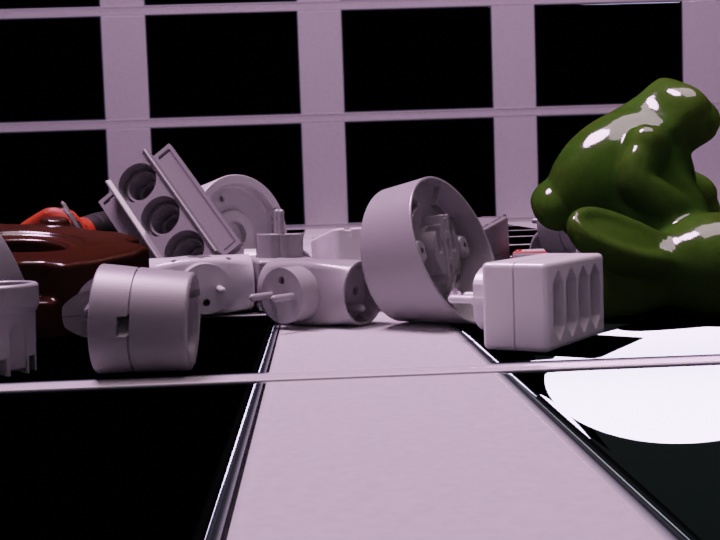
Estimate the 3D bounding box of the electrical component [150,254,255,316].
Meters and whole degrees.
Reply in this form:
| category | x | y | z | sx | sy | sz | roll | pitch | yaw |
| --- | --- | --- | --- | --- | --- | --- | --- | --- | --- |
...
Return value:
| category | x | y | z | sx | sy | sz | roll | pitch | yaw |
| --- | --- | --- | --- | --- | --- | --- | --- | --- | --- |
| electrical component | -0.116 | 0.012 | 0.792 | 0.077 | 0.043 | 0.079 | -3 | 5 | -15 |

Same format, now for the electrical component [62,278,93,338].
| category | x | y | z | sx | sy | sz | roll | pitch | yaw |
| --- | --- | --- | --- | --- | --- | --- | --- | --- | --- |
| electrical component | -0.149 | 0.023 | 0.653 | 0.043 | 0.043 | 0.081 | -1 | 4 | 7 |

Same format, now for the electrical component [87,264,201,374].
| category | x | y | z | sx | sy | sz | roll | pitch | yaw |
| --- | --- | --- | --- | --- | --- | --- | --- | --- | --- |
| electrical component | -0.107 | 0.025 | 0.541 | 0.047 | 0.055 | 0.055 | 2 | 4 | 0 |

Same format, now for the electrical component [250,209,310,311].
| category | x | y | z | sx | sy | sz | roll | pitch | yaw |
| --- | --- | --- | --- | --- | --- | --- | --- | --- | --- |
| electrical component | -0.063 | -0.010 | 0.843 | 0.047 | 0.075 | 0.083 | -1 | 4 | -14 |

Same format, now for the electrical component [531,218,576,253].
| category | x | y | z | sx | sy | sz | roll | pitch | yaw |
| --- | --- | --- | --- | --- | --- | --- | --- | --- | --- |
| electrical component | 0.183 | -0.043 | 0.912 | 0.074 | 0.052 | 0.138 | 1 | 5 | 37 |

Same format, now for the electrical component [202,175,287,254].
| category | x | y | z | sx | sy | sz | roll | pitch | yaw |
| --- | --- | --- | --- | --- | --- | --- | --- | --- | --- |
| electrical component | -0.128 | -0.031 | 0.999 | 0.108 | 0.108 | 0.060 | -6 | 0 | -45 |

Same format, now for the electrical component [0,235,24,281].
| category | x | y | z | sx | sy | sz | roll | pitch | yaw |
| --- | --- | --- | --- | --- | --- | --- | --- | --- | --- |
| electrical component | -0.233 | 0.005 | 0.609 | 0.099 | 0.099 | 0.064 | 2 | 12 | 44 |

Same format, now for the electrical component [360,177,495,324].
| category | x | y | z | sx | sy | sz | roll | pitch | yaw |
| --- | --- | --- | --- | --- | --- | --- | --- | --- | --- |
| electrical component | 0.046 | -0.011 | 0.706 | 0.064 | 0.099 | 0.099 | -7 | 1 | 33 |

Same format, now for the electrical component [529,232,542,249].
| category | x | y | z | sx | sy | sz | roll | pitch | yaw |
| --- | --- | --- | --- | --- | --- | --- | --- | --- | --- |
| electrical component | 0.209 | -0.017 | 1.080 | 0.065 | 0.044 | 0.044 | 1 | 2 | -24 |

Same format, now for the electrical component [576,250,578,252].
| category | x | y | z | sx | sy | sz | roll | pitch | yaw |
| --- | --- | --- | --- | --- | --- | --- | --- | --- | --- |
| electrical component | 0.201 | -0.007 | 0.819 | 0.057 | 0.058 | 0.078 | 0 | 4 | -14 |

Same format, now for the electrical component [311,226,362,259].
| category | x | y | z | sx | sy | sz | roll | pitch | yaw |
| --- | --- | --- | --- | --- | --- | --- | --- | --- | --- |
| electrical component | 0.000 | 0.000 | 0.836 | 0.062 | 0.061 | 0.096 | -3 | -4 | -15 |

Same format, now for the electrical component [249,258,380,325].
| category | x | y | z | sx | sy | sz | roll | pitch | yaw |
| --- | --- | --- | --- | --- | --- | --- | --- | --- | --- |
| electrical component | -0.039 | 0.015 | 0.714 | 0.077 | 0.043 | 0.079 | 2 | 5 | 38 |

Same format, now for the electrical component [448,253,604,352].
| category | x | y | z | sx | sy | sz | roll | pitch | yaw |
| --- | --- | --- | --- | --- | --- | --- | --- | --- | --- |
| electrical component | 0.088 | 0.016 | 0.611 | 0.076 | 0.047 | 0.083 | 1 | 5 | 33 |

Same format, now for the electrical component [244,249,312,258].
| category | x | y | z | sx | sy | sz | roll | pitch | yaw |
| --- | --- | --- | --- | --- | --- | --- | --- | --- | --- |
| electrical component | -0.081 | 0.000 | 0.943 | 0.079 | 0.044 | 0.077 | -2 | 4 | -6 |

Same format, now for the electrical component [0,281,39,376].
| category | x | y | z | sx | sy | sz | roll | pitch | yaw |
| --- | --- | --- | --- | --- | --- | --- | --- | --- | --- |
| electrical component | -0.186 | 0.030 | 0.556 | 0.040 | 0.046 | 0.040 | -2 | 4 | 0 |

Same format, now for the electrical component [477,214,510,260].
| category | x | y | z | sx | sy | sz | roll | pitch | yaw |
| --- | --- | --- | --- | --- | --- | --- | --- | --- | --- |
| electrical component | 0.092 | -0.012 | 0.967 | 0.062 | 0.061 | 0.096 | 0 | 13 | 26 |

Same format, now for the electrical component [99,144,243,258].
| category | x | y | z | sx | sy | sz | roll | pitch | yaw |
| --- | --- | --- | --- | --- | --- | --- | --- | --- | --- |
| electrical component | -0.155 | -0.035 | 0.904 | 0.079 | 0.121 | 0.063 | -39 | -26 | 2 |
